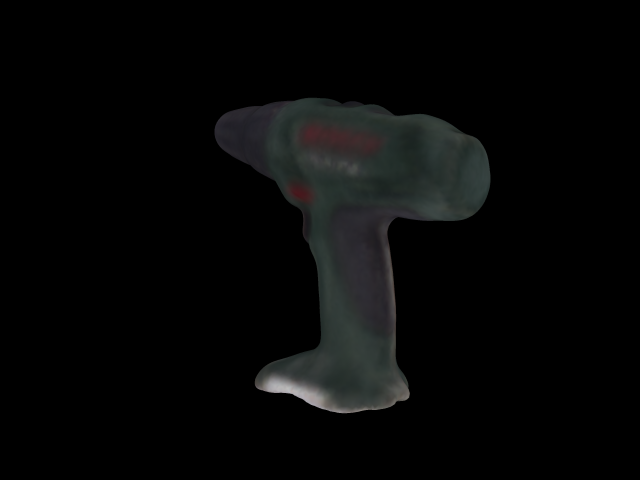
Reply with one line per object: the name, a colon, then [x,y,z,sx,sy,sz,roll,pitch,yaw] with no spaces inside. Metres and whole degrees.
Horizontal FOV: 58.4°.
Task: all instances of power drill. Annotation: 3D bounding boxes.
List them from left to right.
power drill: [0.004,0.001,0.400,0.228,0.208,0.076,2,3,41]
